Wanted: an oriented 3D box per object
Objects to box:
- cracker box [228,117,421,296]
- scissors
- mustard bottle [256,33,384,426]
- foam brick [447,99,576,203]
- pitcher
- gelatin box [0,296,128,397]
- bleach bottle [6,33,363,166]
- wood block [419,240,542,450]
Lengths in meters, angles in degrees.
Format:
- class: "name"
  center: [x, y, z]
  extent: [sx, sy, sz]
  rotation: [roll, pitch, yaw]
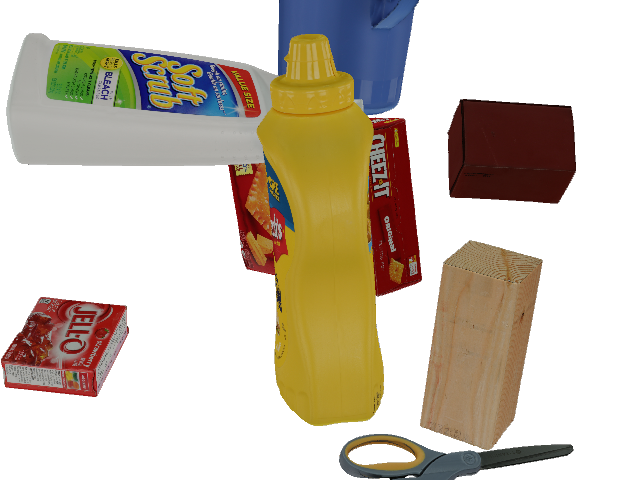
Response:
- class: "cracker box"
  center: [-0.003, -0.041, 1.085]
  extent: [0.071, 0.164, 0.214]
  rotation: [-19, 18, -38]
- class: "scissors"
  center: [0.115, 0.198, 0.876]
  extent: [0.201, 0.016, 0.096]
  rotation: [6, 43, -3]
- class: "mustard bottle"
  center: [0.000, -0.009, 0.546]
  extent: [0.058, 0.192, 0.096]
  rotation: [-5, 22, -5]
- class: "foam brick"
  center: [0.130, -0.060, 0.729]
  extent: [0.078, 0.051, 0.053]
  rotation: [4, -23, -3]
- class: "pitcher"
  center: [0.031, -0.230, 0.889]
  extent: [0.145, 0.243, 0.149]
  rotation: [8, 18, 11]
- class: "gelatin box"
  center: [-0.197, 0.081, 0.831]
  extent: [0.073, 0.030, 0.089]
  rotation: [6, 32, 6]
- class: "bleach bottle"
  center: [-0.095, -0.100, 0.787]
  extent: [0.250, 0.102, 0.068]
  rotation: [1, -42, -3]
- class: "wood block"
  center: [0.182, 0.118, 1.211]
  extent: [0.090, 0.206, 0.090]
  rotation: [16, 23, 24]
